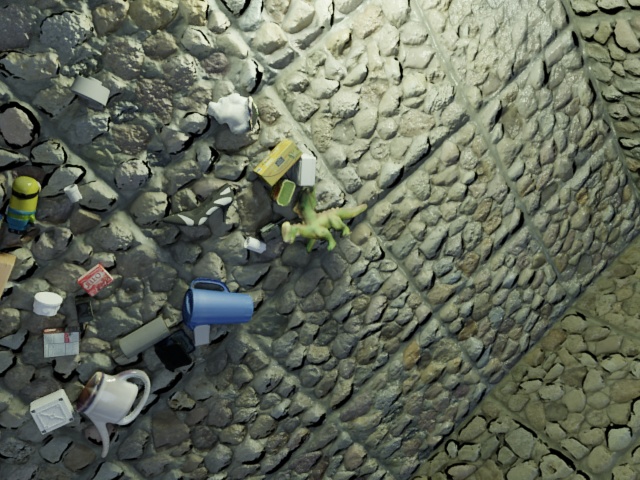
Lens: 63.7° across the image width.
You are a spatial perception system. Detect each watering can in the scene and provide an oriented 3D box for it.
[{"bbox_3d":[-0.754,0.601,1.819,0.222,0.105,0.348,32,89,-29],"label":"watering can"}]

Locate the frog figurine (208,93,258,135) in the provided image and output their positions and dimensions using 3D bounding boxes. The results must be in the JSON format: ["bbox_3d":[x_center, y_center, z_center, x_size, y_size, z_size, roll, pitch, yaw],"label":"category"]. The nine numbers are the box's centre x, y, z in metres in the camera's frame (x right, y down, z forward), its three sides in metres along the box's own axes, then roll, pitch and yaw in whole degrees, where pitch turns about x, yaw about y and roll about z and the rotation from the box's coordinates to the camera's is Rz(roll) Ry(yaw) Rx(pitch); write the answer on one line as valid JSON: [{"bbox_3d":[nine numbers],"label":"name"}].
[{"bbox_3d":[-0.299,-0.432,1.771,0.159,0.125,0.135,2,118,11],"label":"frog figurine"}]

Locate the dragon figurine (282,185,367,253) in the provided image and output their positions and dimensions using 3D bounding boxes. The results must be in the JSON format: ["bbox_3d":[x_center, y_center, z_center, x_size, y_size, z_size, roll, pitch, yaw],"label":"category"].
[{"bbox_3d":[0.006,-0.100,1.993,0.416,0.122,0.239,-44,118,-28],"label":"dragon figurine"}]
